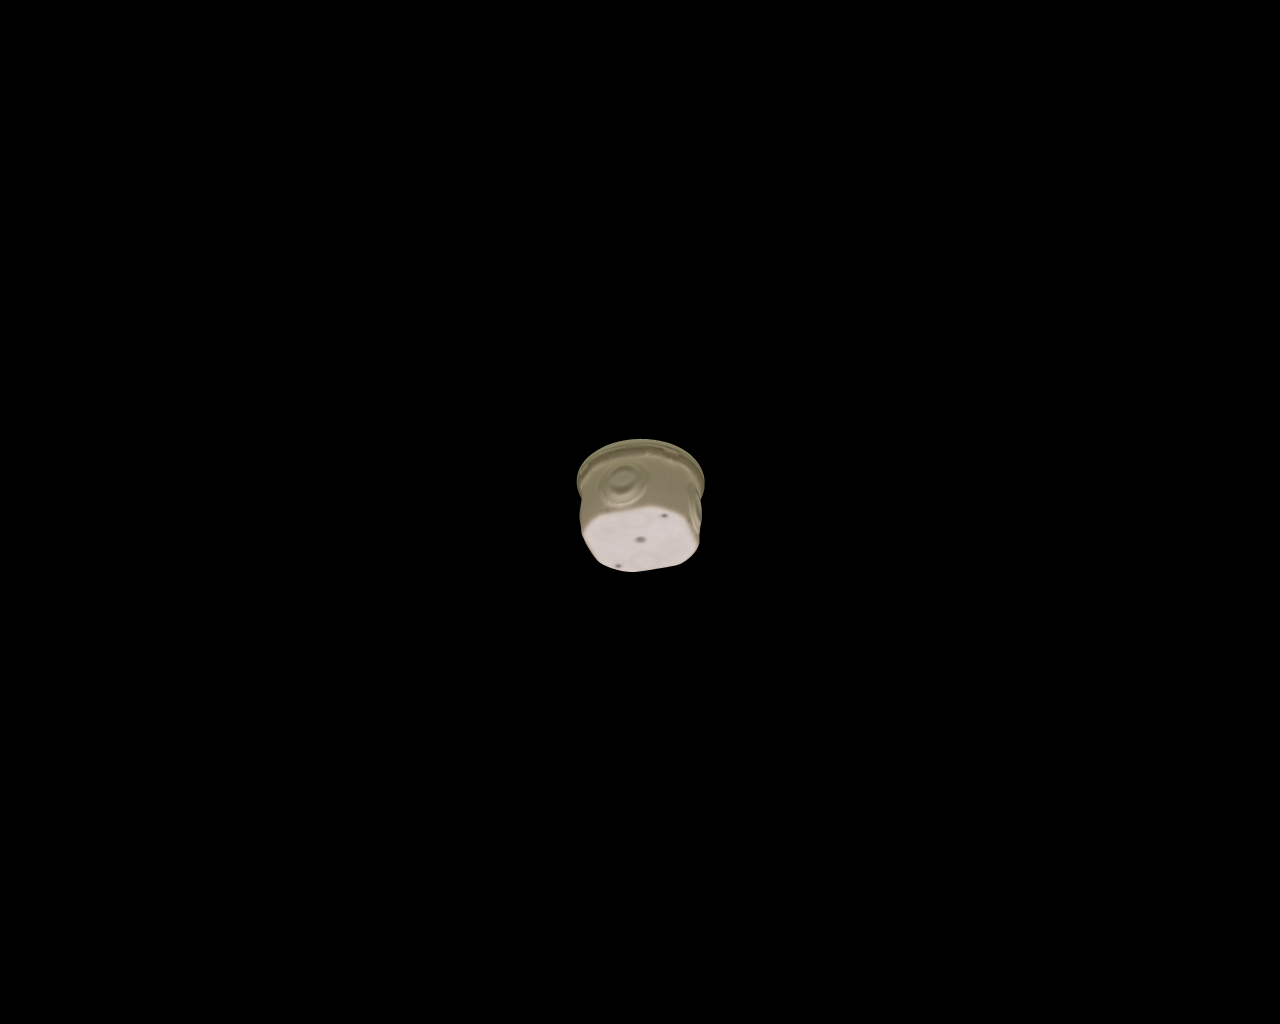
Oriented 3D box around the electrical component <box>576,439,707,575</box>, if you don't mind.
[{"bbox_3d":[0.001,-0.003,0.650,0.080,0.051,0.080,0,-37,0],"label":"electrical component"}]
